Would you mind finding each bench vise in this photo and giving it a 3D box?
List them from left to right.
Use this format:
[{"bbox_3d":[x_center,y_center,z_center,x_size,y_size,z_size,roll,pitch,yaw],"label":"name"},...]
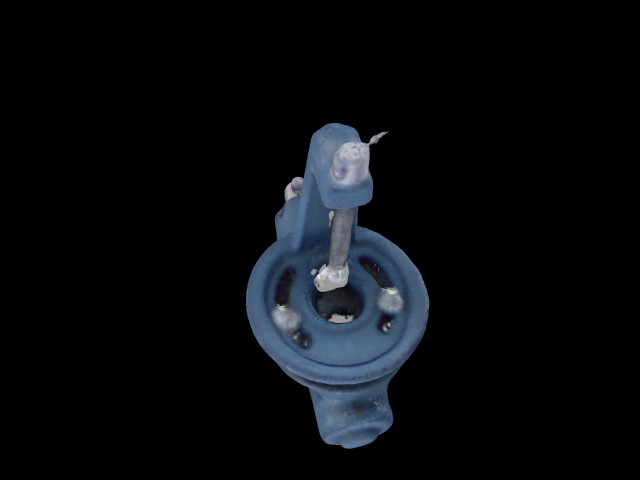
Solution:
[{"bbox_3d":[-0.007,0.005,0.395,0.122,0.220,0.206,-20,43,-23],"label":"bench vise"}]
